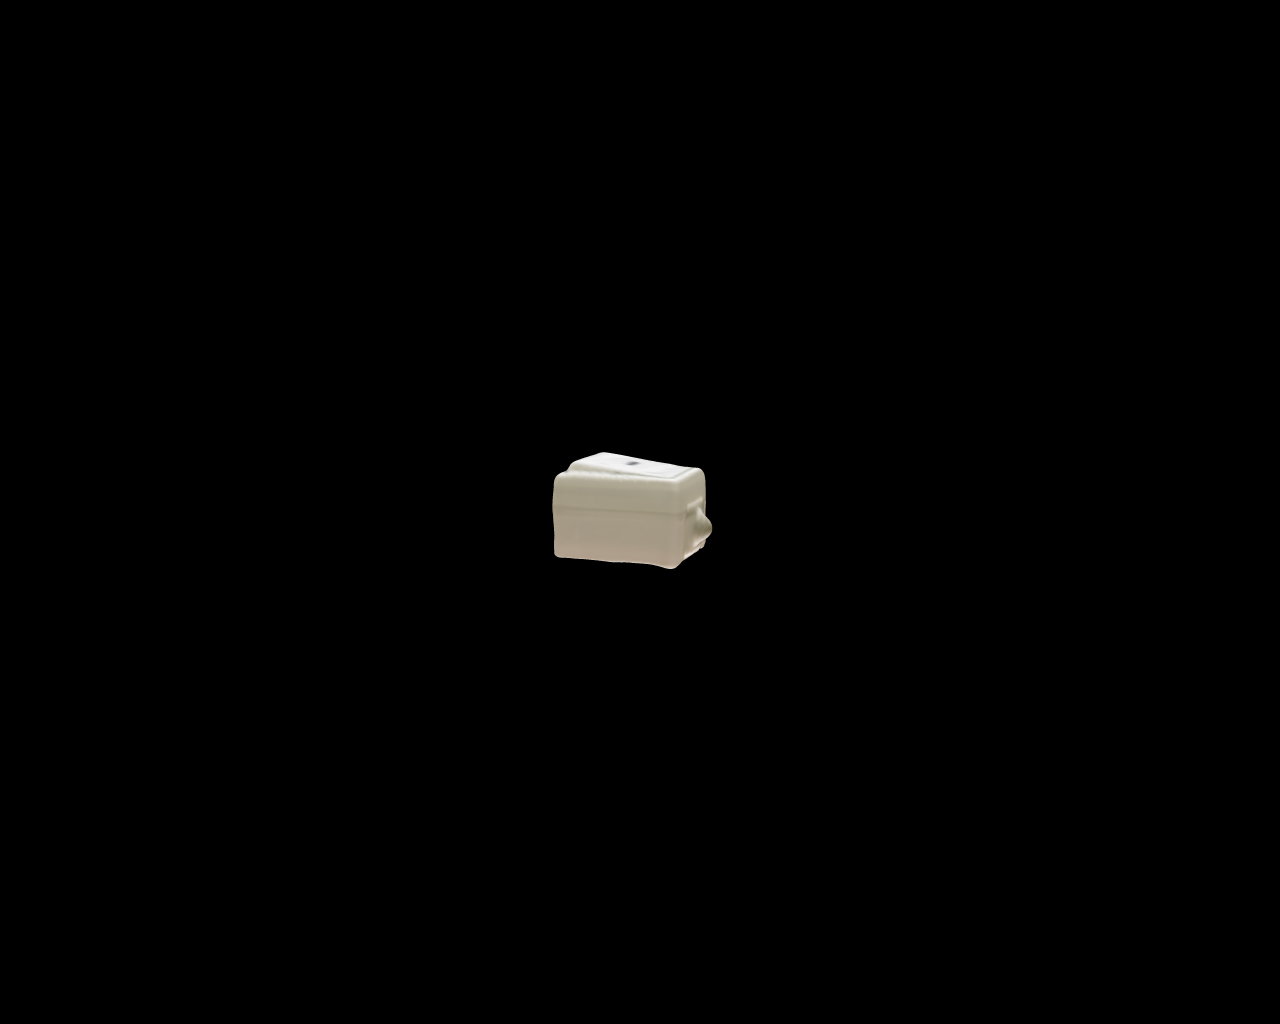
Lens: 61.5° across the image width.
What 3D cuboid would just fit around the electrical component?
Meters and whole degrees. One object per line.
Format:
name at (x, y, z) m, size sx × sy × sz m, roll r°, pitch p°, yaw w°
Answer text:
electrical component at (0.001, -0.003, 0.650) m, size 0.096 × 0.061 × 0.062 m, roll 4°, pitch 12°, yaw 20°
